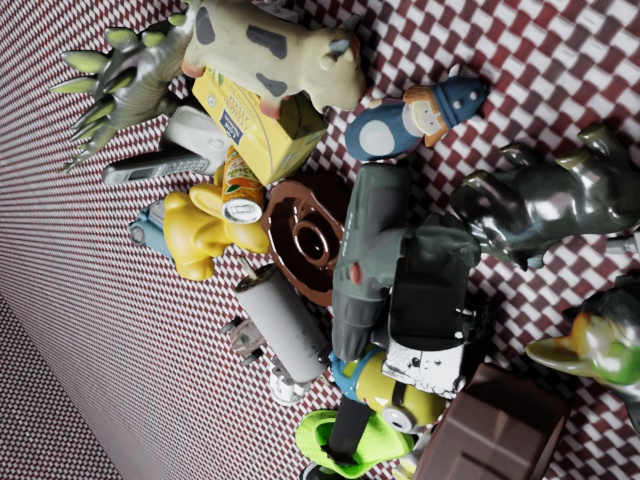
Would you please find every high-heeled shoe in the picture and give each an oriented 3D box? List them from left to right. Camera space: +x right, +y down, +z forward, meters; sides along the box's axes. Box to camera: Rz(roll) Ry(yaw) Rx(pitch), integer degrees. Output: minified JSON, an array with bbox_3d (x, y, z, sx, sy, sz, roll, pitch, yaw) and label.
[{"bbox_3d":[0.004,0.446,0.896,0.249,0.145,0.086,-23,94,50],"label":"high-heeled shoe"}]

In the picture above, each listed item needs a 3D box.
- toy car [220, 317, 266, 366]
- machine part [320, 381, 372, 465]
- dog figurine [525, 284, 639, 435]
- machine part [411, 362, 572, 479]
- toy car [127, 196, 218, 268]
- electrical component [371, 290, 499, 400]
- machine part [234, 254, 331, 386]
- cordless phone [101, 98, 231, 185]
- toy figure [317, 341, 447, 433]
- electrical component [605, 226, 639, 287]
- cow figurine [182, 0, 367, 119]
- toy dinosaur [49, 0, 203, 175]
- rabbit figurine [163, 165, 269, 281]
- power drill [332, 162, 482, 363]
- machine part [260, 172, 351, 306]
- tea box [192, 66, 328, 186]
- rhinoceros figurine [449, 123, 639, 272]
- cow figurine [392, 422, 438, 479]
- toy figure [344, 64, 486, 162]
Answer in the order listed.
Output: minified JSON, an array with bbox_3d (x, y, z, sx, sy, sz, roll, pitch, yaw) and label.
[{"bbox_3d":[-0.119,0.164,0.938,0.089,0.053,0.202,55,140,3],"label":"toy car"},{"bbox_3d":[0.043,0.249,0.773,0.084,0.039,0.139,8,78,40],"label":"machine part"},{"bbox_3d":[0.282,0.139,0.436,0.219,0.108,0.191,29,134,40],"label":"dog figurine"},{"bbox_3d":[0.159,0.225,0.516,0.087,0.201,0.201,23,84,33],"label":"machine part"},{"bbox_3d":[-0.247,-0.025,0.927,0.162,0.109,0.102,29,114,22],"label":"toy car"},{"bbox_3d":[0.121,0.108,0.607,0.134,0.058,0.114,14,103,41],"label":"electrical component"},{"bbox_3d":[-0.050,0.121,0.788,0.079,0.079,0.243,-12,114,51],"label":"machine part"},{"bbox_3d":[-0.208,-0.132,0.748,0.146,0.184,0.088,-32,83,52],"label":"cordless phone"},{"bbox_3d":[0.079,0.179,0.701,0.180,0.082,0.089,27,100,45],"label":"toy figure"},{"bbox_3d":[0.280,0.017,0.425,0.094,0.021,0.063,-8,106,49],"label":"electrical component"},{"bbox_3d":[-0.039,-0.197,0.568,0.195,0.085,0.127,27,139,-5],"label":"cow figurine"},{"bbox_3d":[-0.265,-0.211,0.754,0.471,0.198,0.105,-35,81,50],"label":"toy dinosaur"},{"bbox_3d":[-0.140,-0.028,0.808,0.173,0.122,0.162,6,122,24],"label":"rabbit figurine"},{"bbox_3d":[0.069,0.041,0.528,0.207,0.086,0.231,-140,58,-78],"label":"power drill"},{"bbox_3d":[-0.001,-0.002,0.701,0.180,0.056,0.179,27,132,35],"label":"machine part"},{"bbox_3d":[-0.079,-0.166,0.678,0.170,0.068,0.098,51,140,11],"label":"tea box"},{"bbox_3d":[0.183,-0.027,0.475,0.190,0.073,0.112,-19,108,50],"label":"rhinoceros figurine"},{"bbox_3d":[0.147,0.286,0.695,0.068,0.098,0.167,37,155,21],"label":"cow figurine"},{"bbox_3d":[0.091,-0.116,0.531,0.064,0.058,0.155,34,151,-30],"label":"toy figure"}]
